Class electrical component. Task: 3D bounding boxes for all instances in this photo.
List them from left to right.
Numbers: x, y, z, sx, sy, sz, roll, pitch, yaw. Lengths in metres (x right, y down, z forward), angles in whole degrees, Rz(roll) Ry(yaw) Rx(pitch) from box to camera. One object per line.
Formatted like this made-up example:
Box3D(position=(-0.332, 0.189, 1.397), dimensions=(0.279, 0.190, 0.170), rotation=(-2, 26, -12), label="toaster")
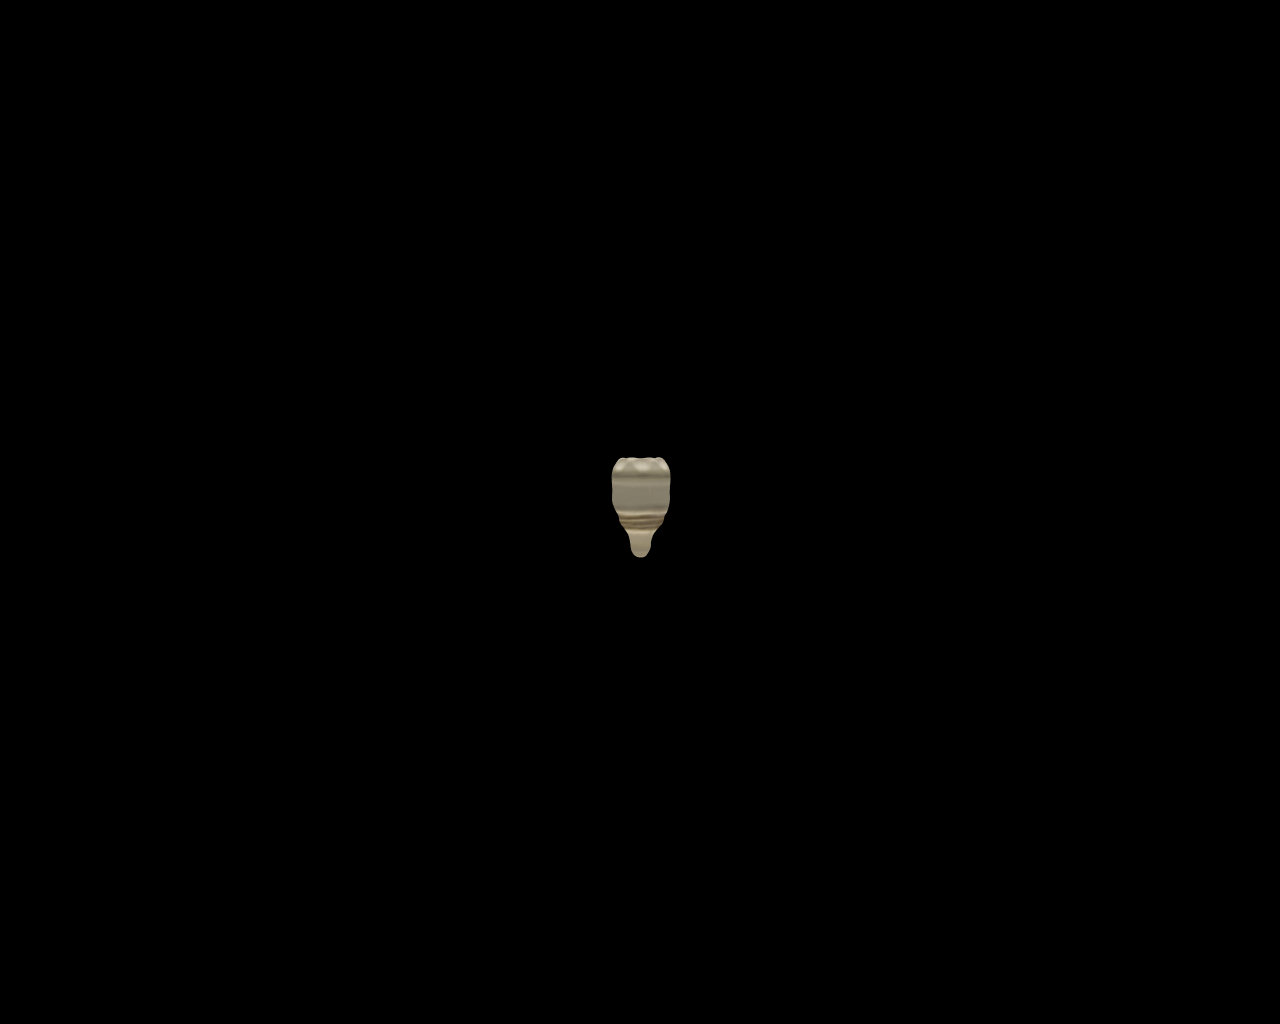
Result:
Box3D(position=(0.001, -0.003, 0.650), dimensions=(0.035, 0.061, 0.035), rotation=(0, 2, 0), label="electrical component")
